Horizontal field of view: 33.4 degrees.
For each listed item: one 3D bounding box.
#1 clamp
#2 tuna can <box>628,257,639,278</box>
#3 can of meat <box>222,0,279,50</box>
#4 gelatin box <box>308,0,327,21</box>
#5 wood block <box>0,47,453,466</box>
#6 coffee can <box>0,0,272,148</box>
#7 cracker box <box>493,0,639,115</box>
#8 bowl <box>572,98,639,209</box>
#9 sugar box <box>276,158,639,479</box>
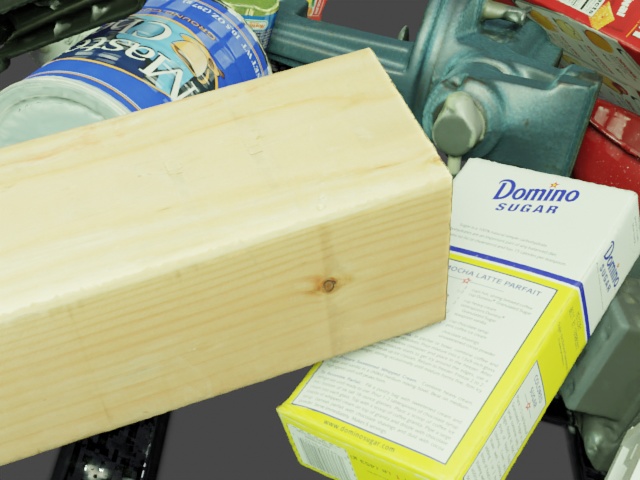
[{"bbox_3d":[-0.172,-0.103,0.550,0.164,0.036,0.210,-28,23,-6],"label":"clamp"},{"bbox_3d":[0.170,0.020,0.650,0.086,0.034,0.086,14,36,-11],"label":"tuna can"},{"bbox_3d":[-0.070,-0.138,0.684,0.057,0.084,0.102,-3,43,-29],"label":"can of meat"},{"bbox_3d":[-0.047,-0.203,0.828,0.073,0.030,0.089,-10,46,-37],"label":"gelatin box"},{"bbox_3d":[-0.059,0.007,0.433,0.206,0.091,0.090,-17,48,-11],"label":"wood block"},{"bbox_3d":[-0.096,-0.061,0.555,0.103,0.103,0.140,26,35,5],"label":"coffee can"},{"bbox_3d":[0.217,-0.158,0.785,0.164,0.072,0.214,33,6,-47],"label":"cracker box"},{"bbox_3d":[0.226,-0.035,0.715,0.162,0.055,0.162,24,21,-10],"label":"bowl"},{"bbox_3d":[0.069,0.039,0.486,0.093,0.048,0.176,17,51,35],"label":"sugar box"}]
